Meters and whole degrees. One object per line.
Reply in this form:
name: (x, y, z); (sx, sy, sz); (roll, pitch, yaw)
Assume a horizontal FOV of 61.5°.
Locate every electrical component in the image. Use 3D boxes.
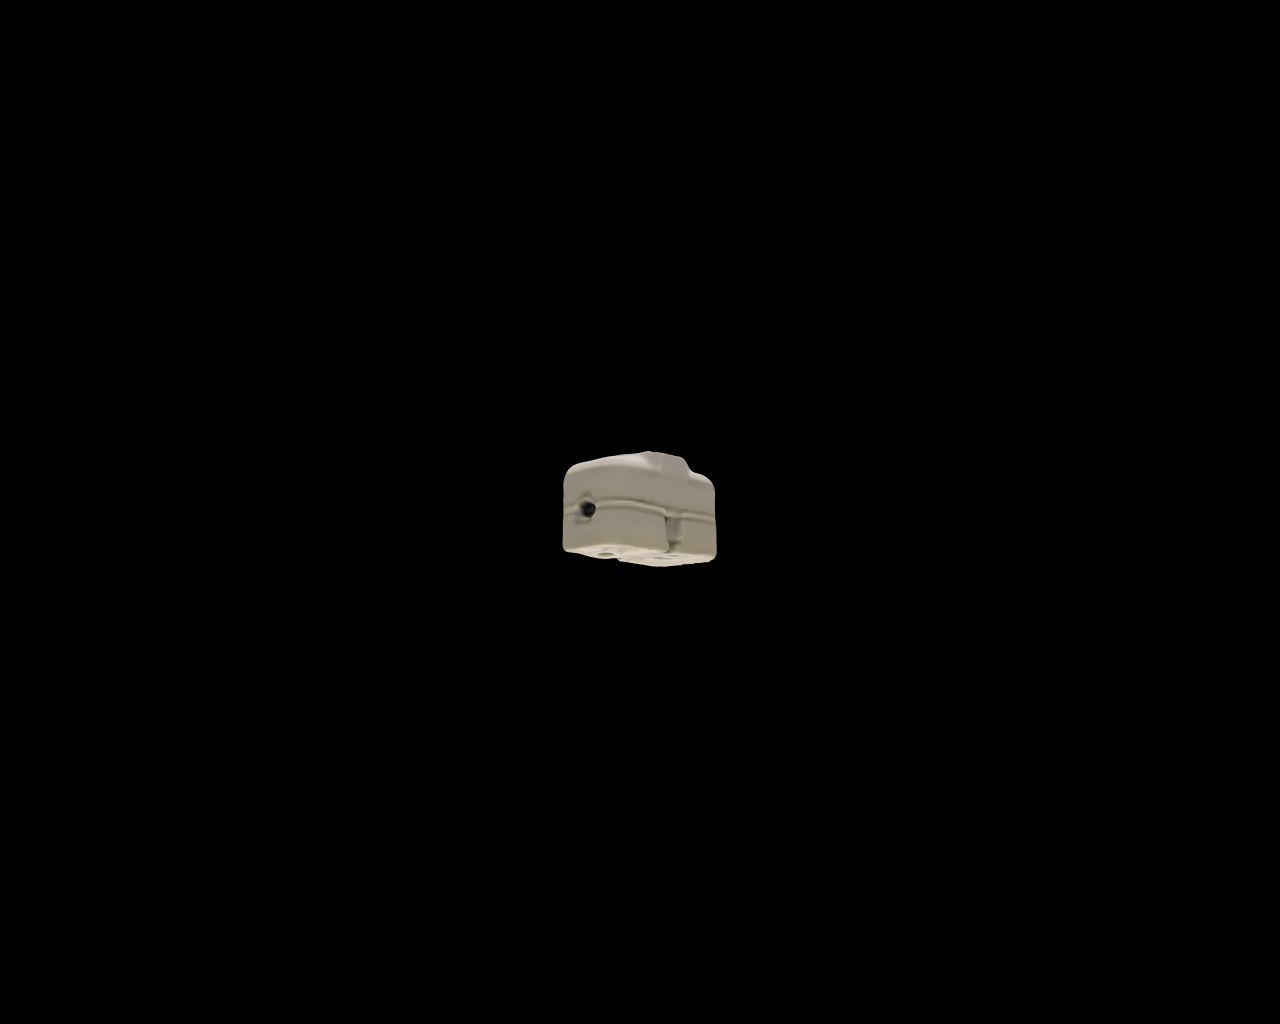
electrical component: (0.001, -0.003, 0.650); (0.053, 0.059, 0.095); (-10, -15, 42)
